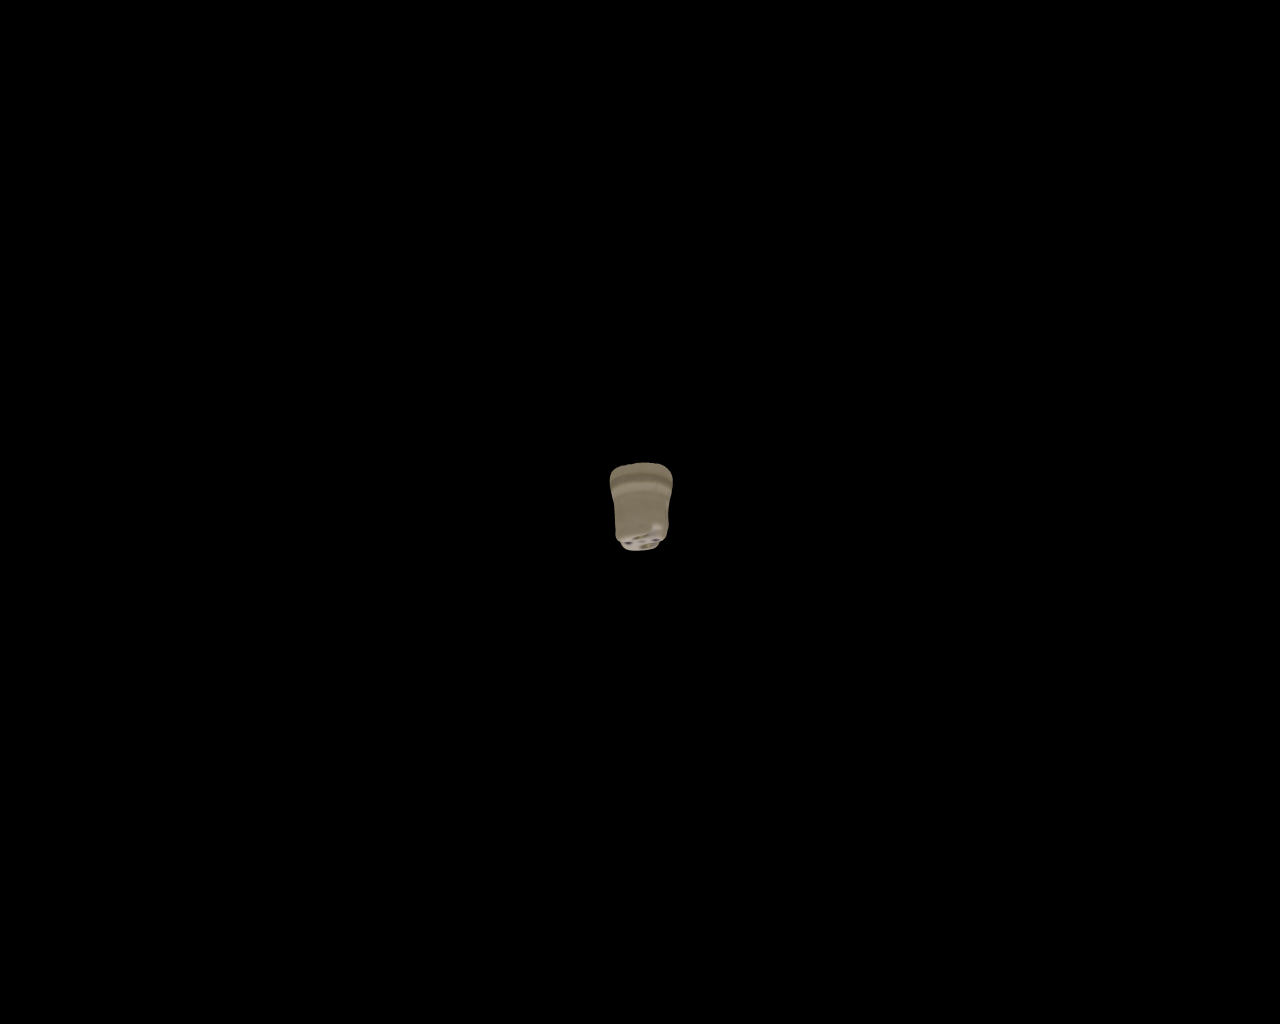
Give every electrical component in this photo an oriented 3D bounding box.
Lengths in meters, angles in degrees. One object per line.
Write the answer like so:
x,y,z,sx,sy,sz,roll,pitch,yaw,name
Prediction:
0.001,-0.003,0.650,0.040,0.046,0.040,0,-20,0,electrical component
